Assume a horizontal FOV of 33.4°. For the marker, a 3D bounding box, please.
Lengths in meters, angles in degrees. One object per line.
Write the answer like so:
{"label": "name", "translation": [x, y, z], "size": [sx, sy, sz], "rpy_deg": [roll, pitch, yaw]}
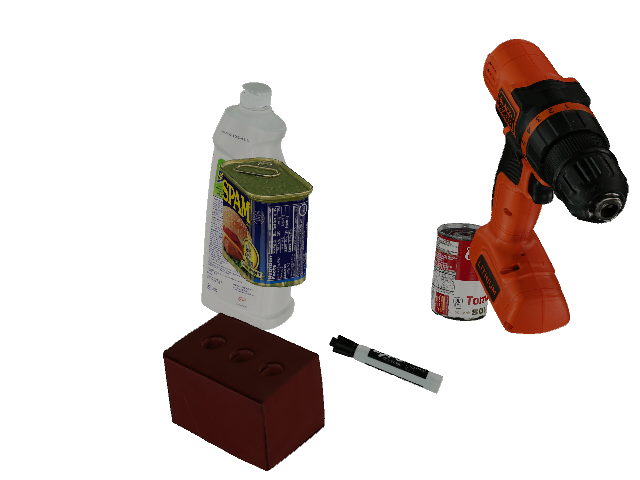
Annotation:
{"label": "marker", "translation": [0.066, 0.126, 1.095], "size": [0.121, 0.020, 0.020], "rpy_deg": [21, 4, 11]}

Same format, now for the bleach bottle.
{"label": "bleach bottle", "translation": [-0.068, -0.038, 1.105], "size": [0.103, 0.251, 0.068], "rpy_deg": [19, 29, 23]}

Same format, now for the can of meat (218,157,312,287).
{"label": "can of meat", "translation": [-0.048, -0.016, 0.907], "size": [0.057, 0.084, 0.102], "rpy_deg": [-7, 23, -23]}

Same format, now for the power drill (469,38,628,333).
{"label": "power drill", "translation": [0.157, -0.024, 0.757], "size": [0.057, 0.188, 0.184], "rpy_deg": [-5, 41, -8]}

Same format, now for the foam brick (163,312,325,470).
{"label": "foam brick", "translation": [-0.044, 0.086, 0.613], "size": [0.078, 0.051, 0.052], "rpy_deg": [19, 35, 32]}

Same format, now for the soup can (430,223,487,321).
{"label": "soup can", "translation": [0.168, 0.037, 1.264], "size": [0.068, 0.102, 0.068], "rpy_deg": [3, 15, -1]}
